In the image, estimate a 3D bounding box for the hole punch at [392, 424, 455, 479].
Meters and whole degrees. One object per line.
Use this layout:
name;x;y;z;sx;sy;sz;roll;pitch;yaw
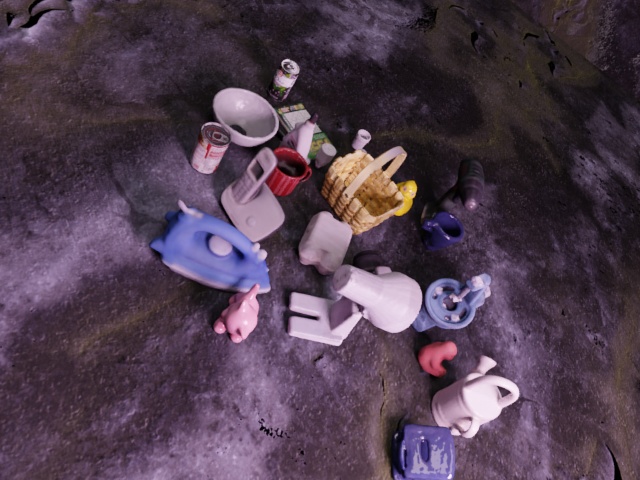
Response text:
hole punch;0.199;0.416;1.107;0.101;0.091;0.108;19;50;-18

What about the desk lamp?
desk lamp;0.068;0.130;1.150;0.204;0.213;0.118;14;52;-22

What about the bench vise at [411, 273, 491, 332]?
bench vise;0.325;0.119;1.309;0.121;0.219;0.208;49;47;8

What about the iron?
iron;-0.191;0.014;1.127;0.259;0.141;0.118;26;48;-13

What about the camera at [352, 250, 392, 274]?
camera;0.136;0.091;1.297;0.143;0.100;0.136;5;56;-28

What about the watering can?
watering can;0.324;0.319;1.182;0.101;0.193;0.173;14;52;-22

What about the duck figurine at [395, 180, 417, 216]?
duck figurine;0.224;-0.125;1.515;0.077;0.086;0.105;32;47;-7

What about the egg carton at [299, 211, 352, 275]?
egg carton;0.012;0.005;1.305;0.107;0.069;0.150;29;48;-10

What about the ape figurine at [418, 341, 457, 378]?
ape figurine;0.266;0.254;1.264;0.076;0.092;0.078;37;47;-2

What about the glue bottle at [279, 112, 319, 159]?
glue bottle;-0.045;-0.247;1.381;0.037;0.173;0.078;-16;67;-38

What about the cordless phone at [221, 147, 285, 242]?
cordless phone;-0.124;-0.096;1.216;0.094;0.184;0.147;-25;73;-40

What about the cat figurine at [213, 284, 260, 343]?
cat figurine;-0.146;0.137;1.082;0.067;0.117;0.128;32;47;-7

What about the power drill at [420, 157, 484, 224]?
power drill;0.354;-0.106;1.496;0.076;0.208;0.230;30;48;-8

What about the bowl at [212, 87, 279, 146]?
bowl;-0.189;-0.285;1.389;0.168;0.074;0.167;16;51;-21

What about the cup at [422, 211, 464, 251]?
cup;0.297;-0.015;1.474;0.118;0.094;0.091;9;54;-26
